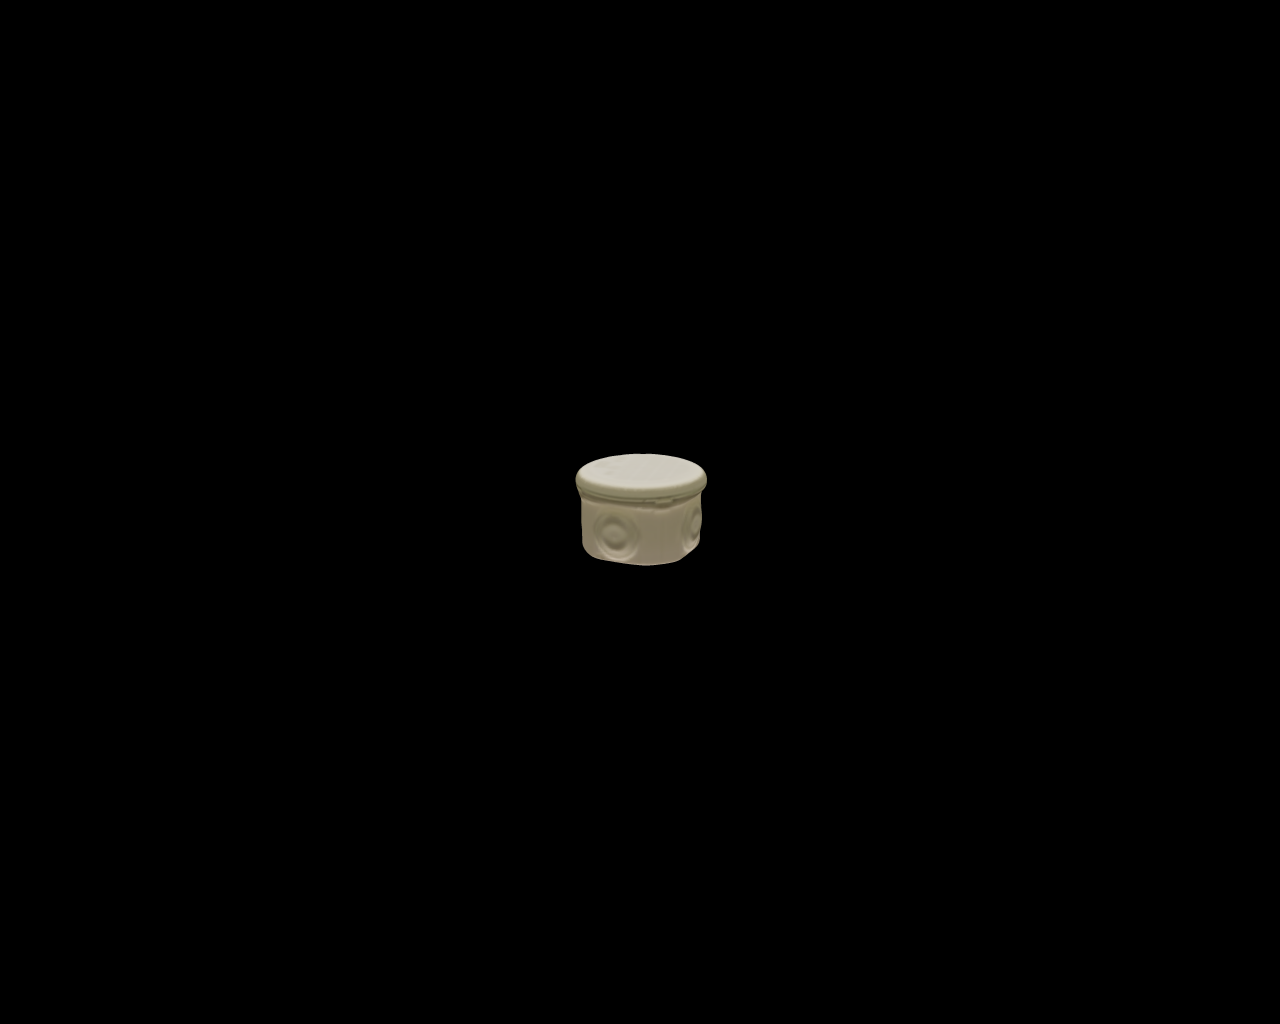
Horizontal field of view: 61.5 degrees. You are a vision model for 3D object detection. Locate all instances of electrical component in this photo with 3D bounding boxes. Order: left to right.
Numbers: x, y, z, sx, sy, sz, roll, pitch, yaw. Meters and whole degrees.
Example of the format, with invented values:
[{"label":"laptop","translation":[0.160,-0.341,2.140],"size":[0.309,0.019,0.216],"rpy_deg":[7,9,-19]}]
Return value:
[{"label":"electrical component","translation":[0.001,-0.003,0.650],"size":[0.080,0.051,0.080],"rpy_deg":[0,18,0]}]
